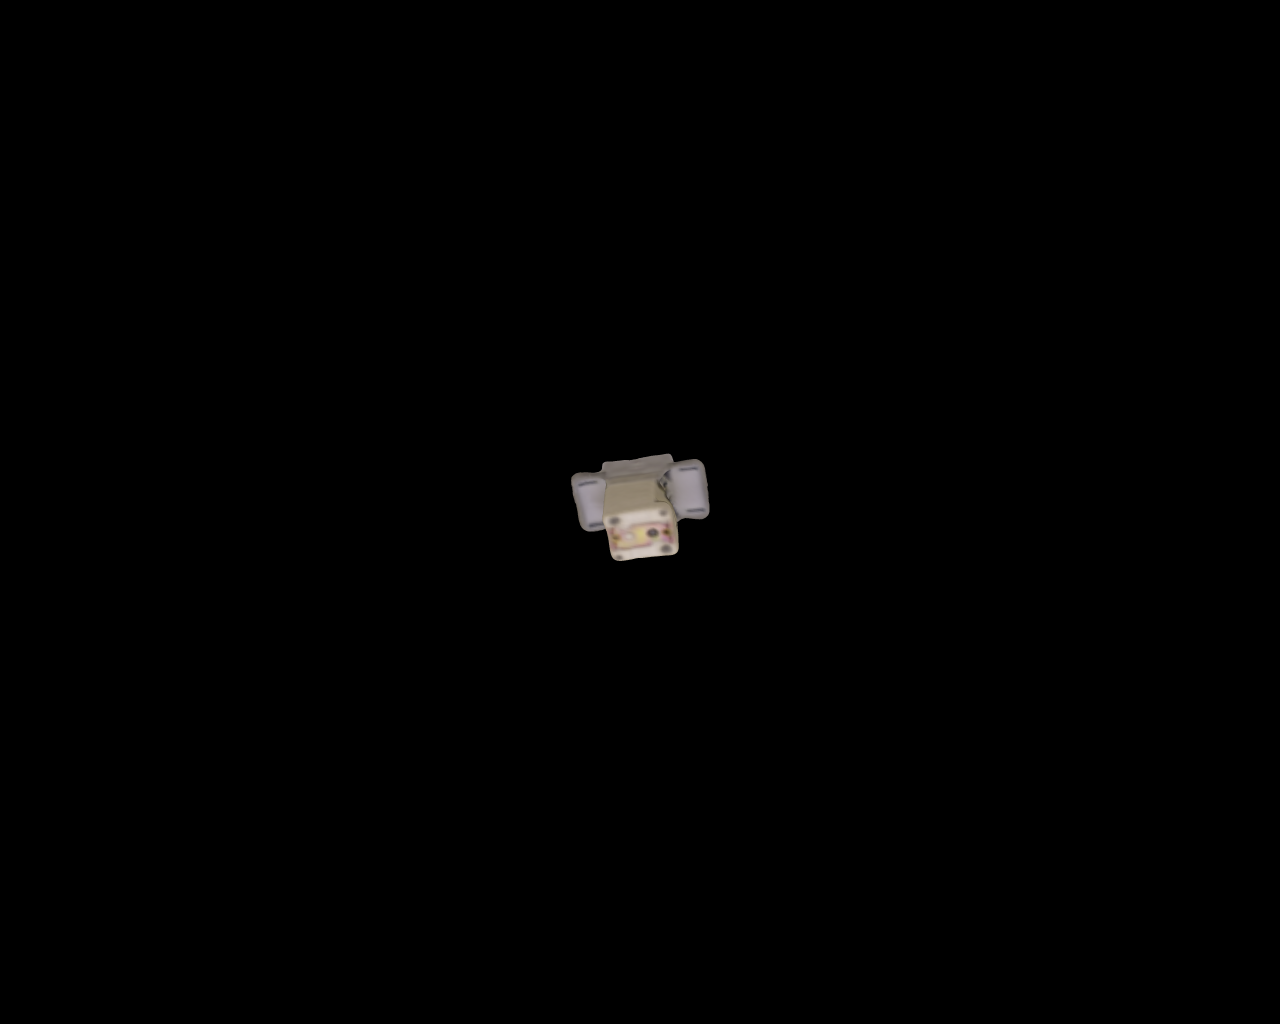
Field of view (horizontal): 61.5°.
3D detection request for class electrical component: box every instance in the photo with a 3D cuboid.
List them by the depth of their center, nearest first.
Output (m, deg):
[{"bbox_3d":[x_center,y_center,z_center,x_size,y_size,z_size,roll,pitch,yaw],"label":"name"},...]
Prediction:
[{"bbox_3d":[0.001,-0.003,0.650,0.081,0.042,0.064,-8,34,5],"label":"electrical component"}]
